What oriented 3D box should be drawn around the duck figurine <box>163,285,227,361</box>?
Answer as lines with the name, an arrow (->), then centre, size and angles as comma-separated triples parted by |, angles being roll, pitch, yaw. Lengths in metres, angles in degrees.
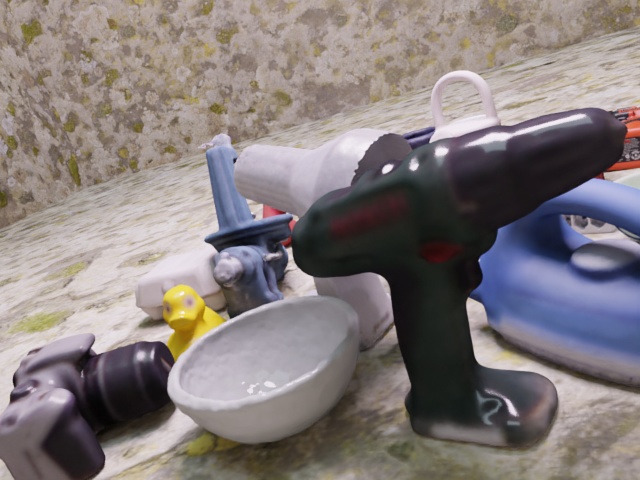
duck figurine -> -0.150, 0.091, 0.660 | 0.077, 0.086, 0.104 | -18, 17, 1

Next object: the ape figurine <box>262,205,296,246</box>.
ape figurine -> -0.069, -0.037, 0.962 | 0.076, 0.092, 0.078 | -16, 17, 7

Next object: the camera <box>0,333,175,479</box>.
camera -> -0.214, 0.143, 0.541 | 0.137, 0.101, 0.143 | -18, 17, 1

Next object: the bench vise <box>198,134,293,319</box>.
bench vise -> -0.092, -0.022, 0.722 | 0.121, 0.220, 0.207 | -21, 17, -7

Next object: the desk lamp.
desk lamp -> 0.005, 0.002, 0.560 | 0.202, 0.214, 0.118 | -2, 24, 42

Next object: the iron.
iron -> 0.220, 0.015, 0.424 | 0.119, 0.141, 0.257 | -26, 19, -23

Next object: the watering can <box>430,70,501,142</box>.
watering can -> 0.220, -0.152, 0.850 | 0.100, 0.194, 0.173 | -12, 18, 19

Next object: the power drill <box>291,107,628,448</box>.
power drill -> 0.093, 0.032, 0.388 | 0.228, 0.209, 0.076 | -6, 21, 35

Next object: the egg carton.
egg carton -> -0.185, 0.062, 0.814 | 0.150, 0.069, 0.107 | -12, 18, 20

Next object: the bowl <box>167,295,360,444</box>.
bowl -> -0.037, 0.117, 0.484 | 0.167, 0.075, 0.167 | -17, 17, 6

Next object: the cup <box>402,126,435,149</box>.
cup -> 0.188, -0.153, 1.055 | 0.091, 0.095, 0.117 | -18, 17, 1
